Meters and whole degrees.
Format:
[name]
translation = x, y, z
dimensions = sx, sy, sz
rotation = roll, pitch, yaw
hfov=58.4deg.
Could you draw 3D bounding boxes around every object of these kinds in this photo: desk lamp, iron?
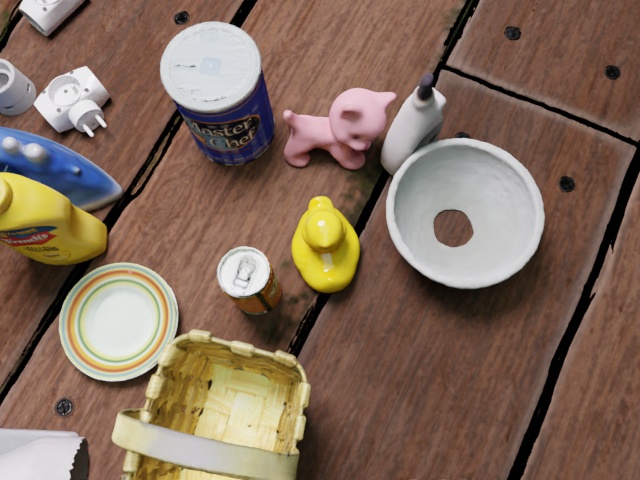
[desk lamp]
translation = -0.282, 0.229, 0.501
dimensions = 0.203, 0.213, 0.118
rotation = 2, 74, 2
[iron]
translation = -0.364, -0.091, 0.630
dimensions = 0.258, 0.141, 0.119
rotation = 6, 75, 3

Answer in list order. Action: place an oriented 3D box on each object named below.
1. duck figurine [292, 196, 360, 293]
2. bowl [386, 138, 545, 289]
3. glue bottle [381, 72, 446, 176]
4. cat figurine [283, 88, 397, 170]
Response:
[duck figurine]
translation = 0.006, 0.002, 0.623
dimensions = 0.077, 0.086, 0.104
rotation = -7, 74, 0
[bowl]
translation = 0.153, -0.022, 0.633
dimensions = 0.167, 0.075, 0.167
rotation = 0, 74, 1
[glue bottle]
translation = 0.104, -0.128, 0.612
dimensions = 0.037, 0.173, 0.078
rotation = 43, 80, 12
[cat figurine]
translation = 0.020, -0.132, 0.644
dimensions = 0.127, 0.118, 0.067
rotation = 1, 74, 2
